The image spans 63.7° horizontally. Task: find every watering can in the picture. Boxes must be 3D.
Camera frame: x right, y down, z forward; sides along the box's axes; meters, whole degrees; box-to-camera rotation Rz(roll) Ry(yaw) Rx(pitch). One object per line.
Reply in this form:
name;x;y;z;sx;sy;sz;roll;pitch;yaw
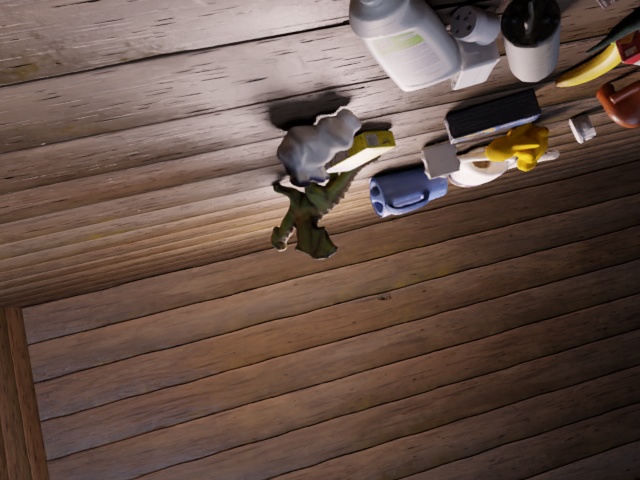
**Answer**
watering can;0.555;-0.240;1.645;0.348;0.105;0.222;-3;173;-9

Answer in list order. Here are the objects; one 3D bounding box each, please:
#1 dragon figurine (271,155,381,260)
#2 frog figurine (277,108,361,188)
dragon figurine;0.004;-0.069;1.379;0.407;0.245;0.122;-17;168;37
frog figurine;-0.004;-0.191;0.981;0.137;0.125;0.156;3;127;-41
